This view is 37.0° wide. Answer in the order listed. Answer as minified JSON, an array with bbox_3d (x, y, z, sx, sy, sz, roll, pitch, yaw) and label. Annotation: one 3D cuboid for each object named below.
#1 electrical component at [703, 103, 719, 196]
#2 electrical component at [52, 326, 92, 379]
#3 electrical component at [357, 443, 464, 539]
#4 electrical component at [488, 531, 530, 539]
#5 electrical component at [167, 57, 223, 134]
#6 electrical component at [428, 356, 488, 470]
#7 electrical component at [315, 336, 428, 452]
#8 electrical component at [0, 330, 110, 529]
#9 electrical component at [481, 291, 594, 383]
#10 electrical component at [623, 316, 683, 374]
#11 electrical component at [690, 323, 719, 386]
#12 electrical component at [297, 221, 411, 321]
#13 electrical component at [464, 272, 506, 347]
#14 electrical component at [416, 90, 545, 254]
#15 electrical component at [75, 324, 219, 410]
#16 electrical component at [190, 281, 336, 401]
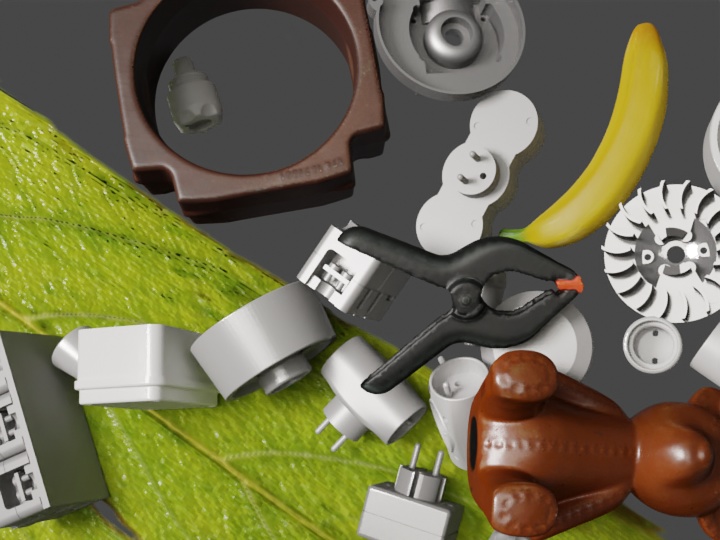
[{"bbox_3d":[0.296,-0.090,0.751,0.108,0.060,0.108,-2,83,18],"label":"electrical component"},{"bbox_3d":[-0.227,0.081,0.914,0.055,0.045,0.045,39,96,18],"label":"electrical component"},{"bbox_3d":[0.043,0.170,0.811,0.066,0.047,0.076,14,88,20],"label":"electrical component"},{"bbox_3d":[0.108,0.223,0.790,0.035,0.035,0.061,10,89,19],"label":"electrical component"},{"bbox_3d":[-0.143,-0.150,0.915,0.043,0.043,0.062,-22,76,15],"label":"electrical component"},{"bbox_3d":[0.074,0.096,0.801,0.044,0.077,0.079,-21,37,-4],"label":"electrical component"},{"bbox_3d":[-0.001,0.106,0.835,0.079,0.044,0.077,-47,72,8],"label":"electrical component"},{"bbox_3d":[-0.280,0.133,0.901,0.062,0.089,0.150,-24,76,14],"label":"electrical component"},{"bbox_3d":[0.133,0.057,0.793,0.080,0.051,0.080,-2,83,18],"label":"electrical component"},{"bbox_3d":[0.211,0.055,0.770,0.040,0.046,0.040,-2,83,18],"label":"electrical component"},{"bbox_3d":[0.285,0.057,0.746,0.077,0.044,0.079,36,95,19],"label":"electrical component"},{"bbox_3d":[0.000,0.000,0.824,0.050,0.089,0.055,36,95,19],"label":"electrical component"},{"bbox_3d":[0.091,0.028,0.820,0.035,0.035,0.061,11,90,19],"label":"electrical component"},{"bbox_3d":[0.088,-0.072,0.812,0.052,0.074,0.138,29,93,19],"label":"electrical component"},{"bbox_3d":[-0.167,0.080,0.858,0.078,0.113,0.057,-5,79,18],"label":"electrical component"},{"bbox_3d":[-0.069,0.061,0.833,0.108,0.108,0.060,-33,80,12],"label":"electrical component"}]
